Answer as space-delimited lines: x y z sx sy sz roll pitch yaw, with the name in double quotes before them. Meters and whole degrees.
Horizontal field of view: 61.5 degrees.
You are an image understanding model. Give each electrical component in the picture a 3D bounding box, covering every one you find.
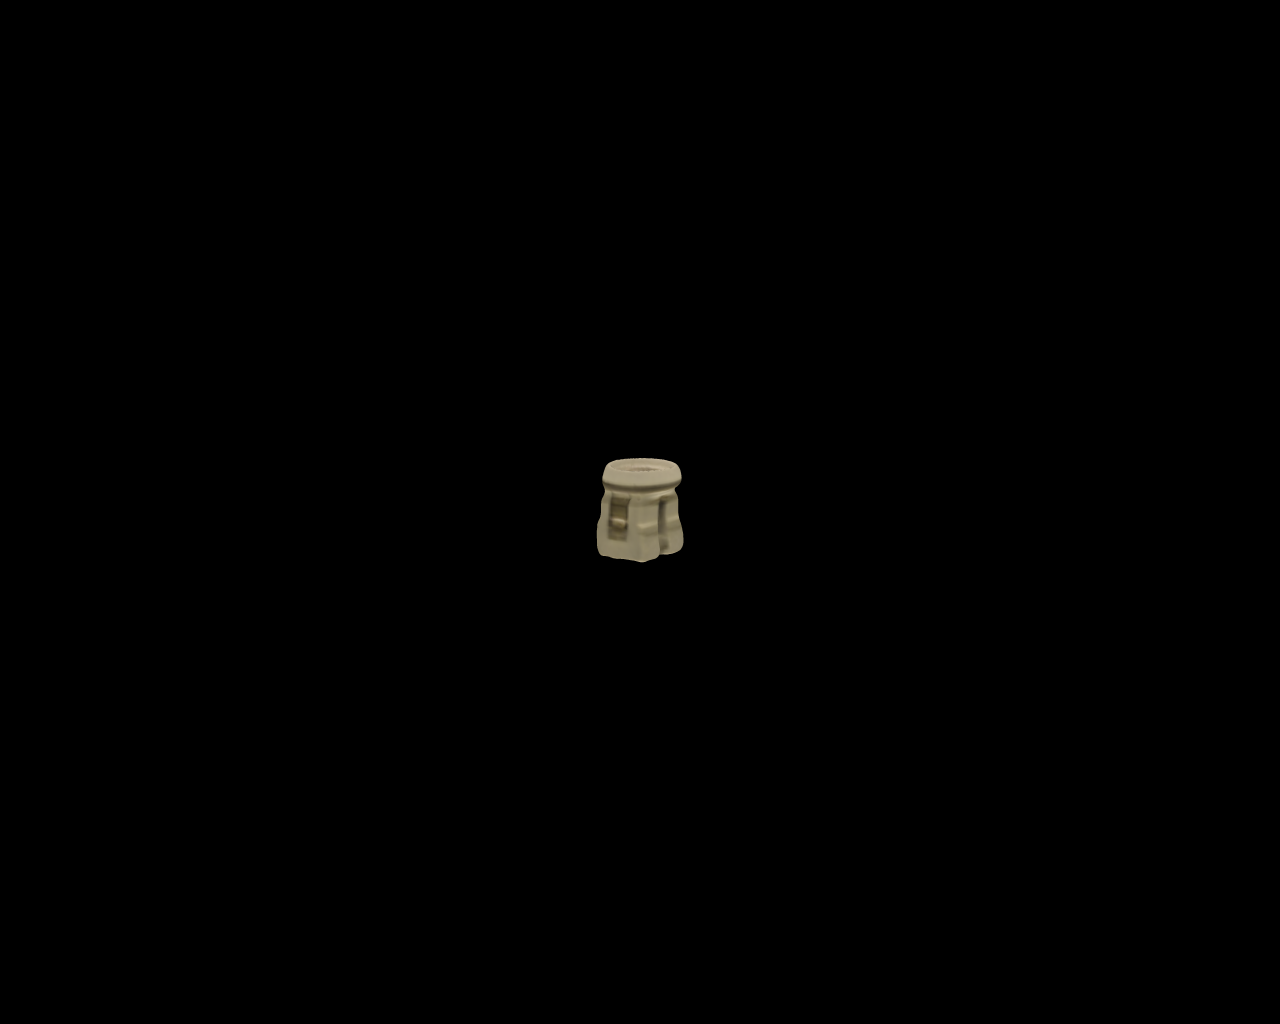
"electrical component" 0.001 -0.003 0.650 0.048 0.055 0.066 8 14 35
